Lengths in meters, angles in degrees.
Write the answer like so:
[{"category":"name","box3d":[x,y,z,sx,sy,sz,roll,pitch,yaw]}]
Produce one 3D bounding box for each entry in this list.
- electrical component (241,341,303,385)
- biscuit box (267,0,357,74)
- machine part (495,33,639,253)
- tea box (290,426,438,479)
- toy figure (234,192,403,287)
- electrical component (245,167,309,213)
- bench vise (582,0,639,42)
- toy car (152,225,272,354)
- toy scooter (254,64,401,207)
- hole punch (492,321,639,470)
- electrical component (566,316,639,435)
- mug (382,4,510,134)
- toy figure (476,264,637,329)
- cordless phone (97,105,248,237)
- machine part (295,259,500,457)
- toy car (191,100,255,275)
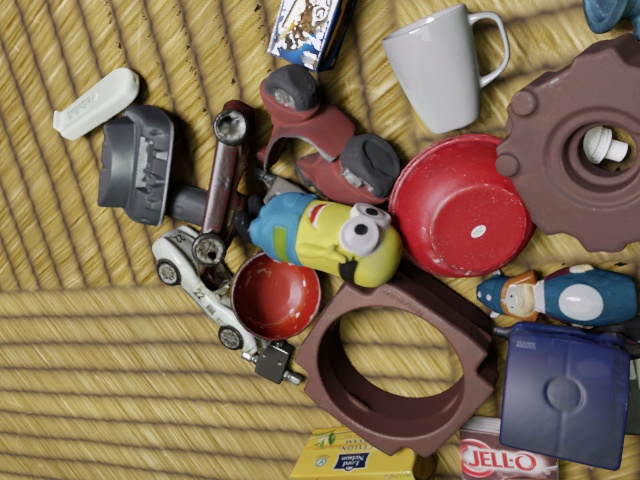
[{"category":"electrical component","box3d":[-0.063,0.163,0.743,0.094,0.021,0.063,25,116,12]},{"category":"biscuit box","box3d":[0.012,-0.271,0.527,0.059,0.063,0.202,26,117,10]},{"category":"machine part","box3d":[0.237,-0.073,0.443,0.180,0.056,0.179,24,131,32]},{"category":"tea box","box3d":[0.059,0.297,0.703,0.170,0.098,0.068,-14,104,24]},{"category":"toy figure","box3d":[0.000,-0.005,0.573,0.180,0.089,0.082,10,69,28]},{"category":"electrical component","box3d":[-0.047,-0.034,0.654,0.102,0.045,0.078,25,90,9]},{"category":"bench vise","box3d":[0.217,-0.260,0.413,0.241,0.129,0.223,-2,117,11]},{"category":"toy car","box3d":[-0.136,0.066,0.706,0.202,0.073,0.056,46,120,1]},{"category":"toy scooter","box3d":[-0.007,-0.095,0.593,0.184,0.075,0.135,42,142,-11]},{"category":"hole punch","box3d":[0.233,0.146,0.518,0.142,0.092,0.115,6,108,25]},{"category":"electrical component","box3d":[0.312,0.142,0.565,0.134,0.058,0.114,-6,109,24]},{"category":"mug","box3d":[0.127,-0.164,0.518,0.110,0.081,0.107,-15,114,20]},{"category":"toy figure","box3d":[0.242,0.058,0.564,0.155,0.057,0.064,-2,70,24]},{"category":"cordless phone","box3d":[-0.174,-0.079,0.678,0.184,0.089,0.146,17,114,3]},{"category":"machine part","box3d":[0.089,0.138,0.637,0.201,0.087,0.201,35,118,8]},{"category":"toy car","box3d":[-0.109,-0.059,0.619,0.053,0.089,0.202,9,97,-11]}]
